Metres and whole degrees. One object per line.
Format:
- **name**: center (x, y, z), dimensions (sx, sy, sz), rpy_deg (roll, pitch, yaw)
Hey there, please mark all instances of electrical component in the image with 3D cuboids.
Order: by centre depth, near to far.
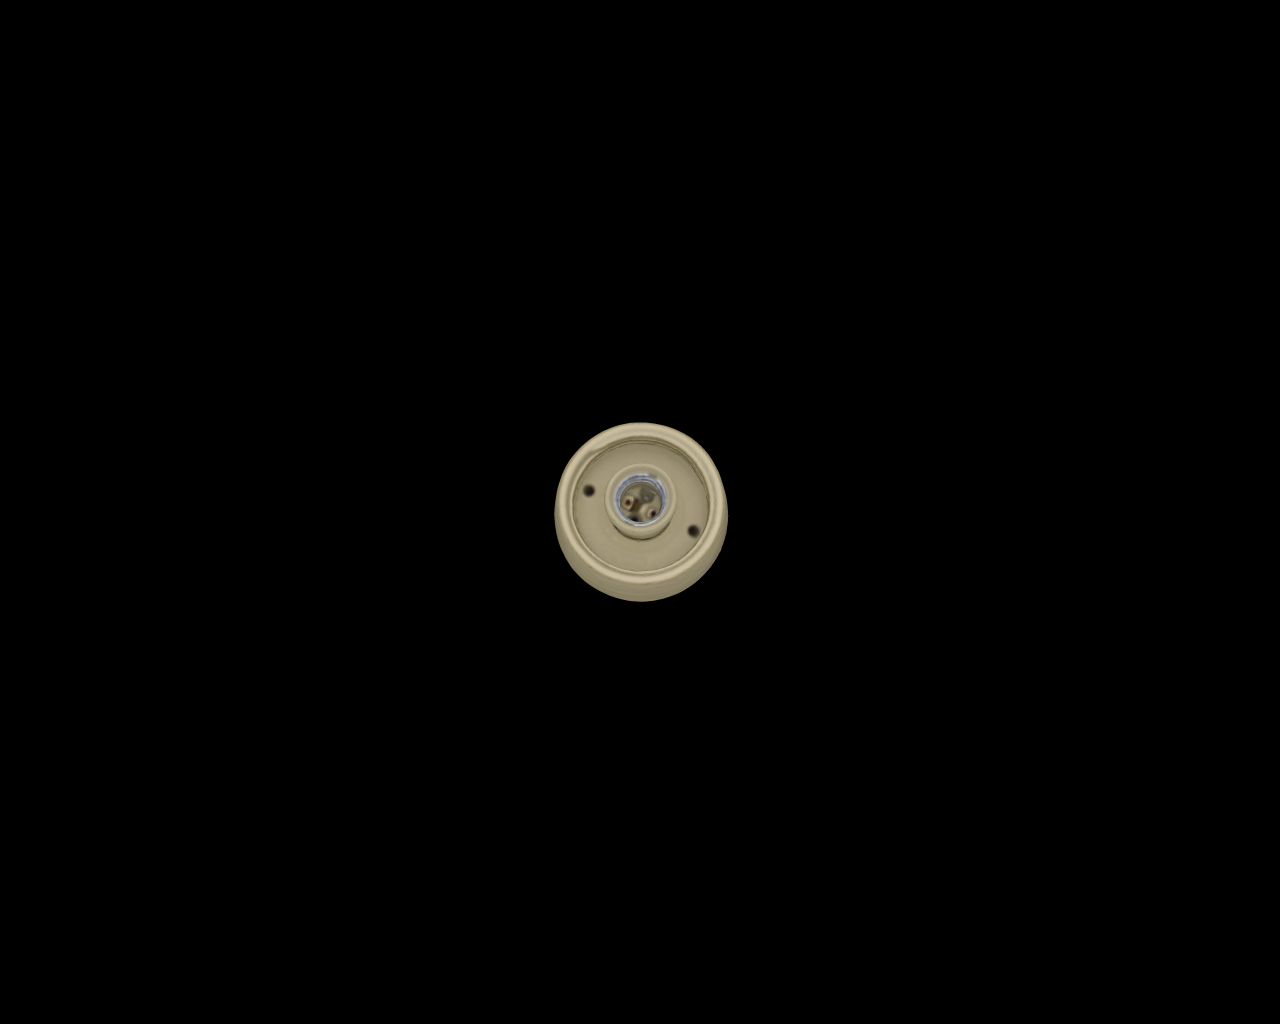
- **electrical component**: center (0.001, -0.003, 0.650), dimensions (0.108, 0.108, 0.060), rpy_deg (0, -12, 0)
